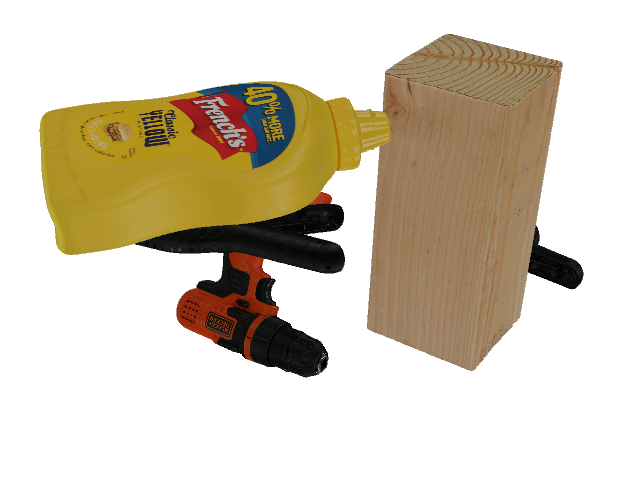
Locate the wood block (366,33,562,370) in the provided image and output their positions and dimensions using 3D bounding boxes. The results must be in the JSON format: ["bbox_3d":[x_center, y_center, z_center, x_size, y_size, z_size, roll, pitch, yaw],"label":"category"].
[{"bbox_3d":[0.097,-0.026,0.748,0.091,0.206,0.090,21,36,27],"label":"wood block"}]

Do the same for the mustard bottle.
[{"bbox_3d":[-0.055,-0.048,0.593,0.191,0.058,0.096,-10,41,-8],"label":"mustard bottle"}]

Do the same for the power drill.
[{"bbox_3d":[-0.052,0.032,1.095,0.185,0.188,0.057,19,3,28],"label":"power drill"}]

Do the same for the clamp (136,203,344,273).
[{"bbox_3d":[-0.075,-0.007,0.892,0.210,0.036,0.164,2,13,-6],"label":"clamp"}]

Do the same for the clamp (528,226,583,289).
[{"bbox_3d":[0.171,0.009,0.957,0.120,0.039,0.171,-1,27,11],"label":"clamp"}]
